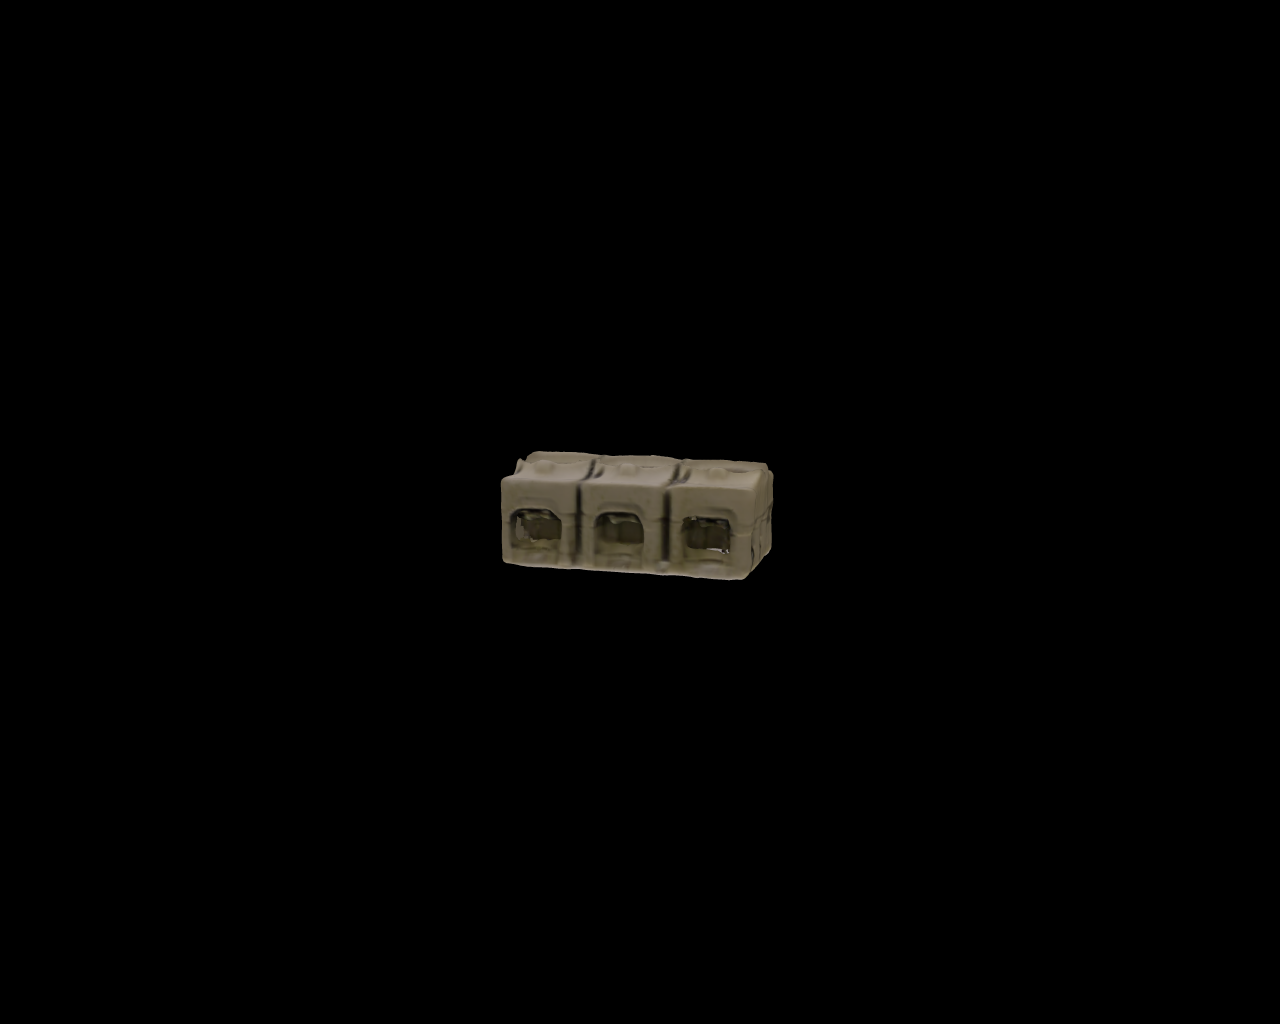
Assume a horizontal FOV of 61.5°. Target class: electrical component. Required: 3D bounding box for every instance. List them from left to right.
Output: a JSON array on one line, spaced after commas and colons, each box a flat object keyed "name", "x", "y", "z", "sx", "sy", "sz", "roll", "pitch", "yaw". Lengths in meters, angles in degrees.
[{"name": "electrical component", "x": 0.001, "y": -0.003, "z": 0.650, "sx": 0.150, "sy": 0.061, "sz": 0.089, "roll": 3, "pitch": 12, "yaw": 16}]
